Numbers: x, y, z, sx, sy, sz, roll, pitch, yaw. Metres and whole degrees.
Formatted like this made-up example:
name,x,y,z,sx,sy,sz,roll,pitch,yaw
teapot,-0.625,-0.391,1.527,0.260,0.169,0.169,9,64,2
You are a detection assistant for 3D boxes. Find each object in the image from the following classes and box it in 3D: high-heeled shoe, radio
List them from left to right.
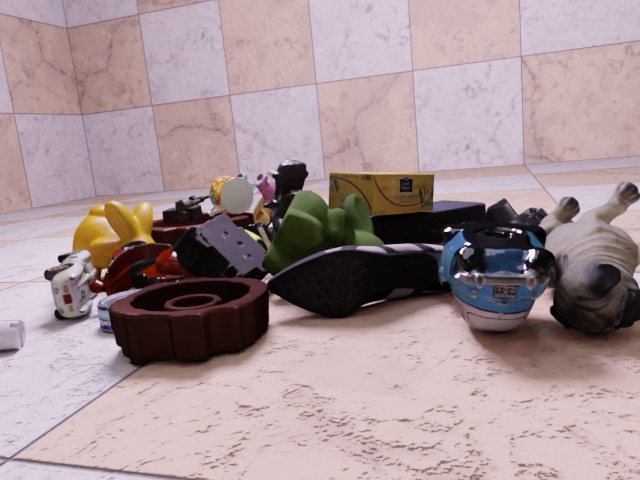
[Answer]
name,x,y,z,sx,sy,sz,roll,pitch,yaw
high-heeled shoe,0.065,0.040,0.694,0.249,0.086,0.145,1,9,7
radio,0.183,-0.024,0.995,0.229,0.073,0.131,-9,10,-26

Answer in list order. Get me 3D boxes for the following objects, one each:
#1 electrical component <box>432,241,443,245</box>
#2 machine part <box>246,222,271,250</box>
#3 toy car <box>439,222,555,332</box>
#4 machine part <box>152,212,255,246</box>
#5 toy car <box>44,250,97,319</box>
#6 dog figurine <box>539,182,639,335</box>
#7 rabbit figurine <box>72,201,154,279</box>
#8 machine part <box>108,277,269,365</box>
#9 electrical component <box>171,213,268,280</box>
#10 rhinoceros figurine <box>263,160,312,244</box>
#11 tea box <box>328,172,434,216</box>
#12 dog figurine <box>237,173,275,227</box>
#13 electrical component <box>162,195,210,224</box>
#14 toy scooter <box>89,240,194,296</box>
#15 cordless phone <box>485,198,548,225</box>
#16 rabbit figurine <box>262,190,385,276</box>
name,x,y,z,sx,sy,sz,roll,pitch,yaw
electrical component,0.235,0.011,0.906,0.094,0.021,0.063,-8,10,-9
machine part,-0.095,0.002,1.021,0.039,0.084,0.139,-35,-6,14
toy car,0.180,0.041,0.551,0.109,0.102,0.162,0,17,9
machine part,-0.241,-0.001,1.051,0.201,0.087,0.202,-15,15,-39
toy car,-0.367,0.062,0.808,0.056,0.073,0.202,-12,12,-15
dog figurine,0.272,0.037,0.590,0.190,0.121,0.172,-35,-7,-36
rabbit figurine,-0.337,0.011,0.939,0.173,0.162,0.122,24,13,33
machine part,-0.144,0.086,0.615,0.179,0.056,0.179,-4,10,1
electrical component,-0.131,0.024,0.769,0.058,0.115,0.134,-45,-1,21
rhinoceros figurine,-0.046,-0.034,0.870,0.073,0.190,0.112,-7,29,-24
tea box,0.104,-0.079,0.892,0.169,0.068,0.098,-5,10,-44
dog figurine,-0.118,-0.072,1.354,0.109,0.191,0.219,-1,-24,38
electrical component,-0.251,-0.058,1.008,0.078,0.045,0.102,-2,11,11
toy scooter,-0.252,0.051,0.790,0.184,0.075,0.135,9,23,22
cordless phone,0.346,0.000,0.811,0.184,0.088,0.146,13,18,29
rabbit figurine,0.023,0.009,0.767,0.170,0.121,0.159,27,32,-4
